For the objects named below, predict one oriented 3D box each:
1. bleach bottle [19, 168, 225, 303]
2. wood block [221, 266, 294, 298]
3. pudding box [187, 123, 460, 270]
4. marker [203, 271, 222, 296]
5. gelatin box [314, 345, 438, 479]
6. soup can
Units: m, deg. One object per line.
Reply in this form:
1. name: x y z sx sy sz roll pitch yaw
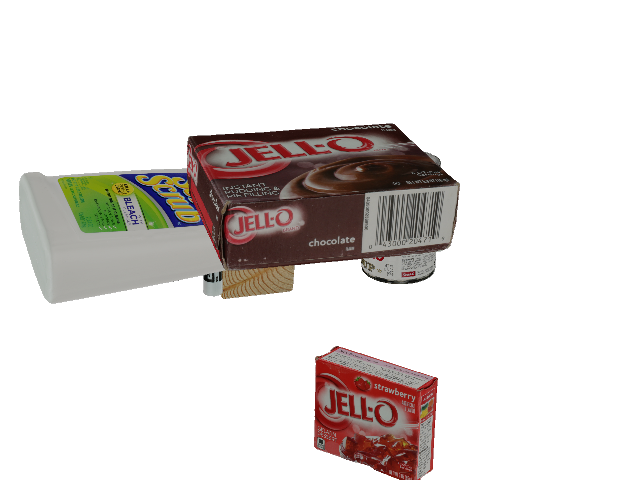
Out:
1. bleach bottle: -0.095 -0.019 0.820 0.250 0.068 0.103 -10 45 -23
2. wood block: -0.102 -0.021 1.327 0.090 0.090 0.206 -6 29 -16
3. pudding box: -0.002 -0.024 0.514 0.113 0.039 0.090 -3 26 -16
4. marker: -0.103 -0.004 1.025 0.020 0.121 0.020 2 23 -1
5. gelatin box: 0.037 0.122 0.754 0.089 0.073 0.030 14 22 33
6. soup can: 0.069 -0.022 0.930 0.068 0.102 0.068 0 24 0
